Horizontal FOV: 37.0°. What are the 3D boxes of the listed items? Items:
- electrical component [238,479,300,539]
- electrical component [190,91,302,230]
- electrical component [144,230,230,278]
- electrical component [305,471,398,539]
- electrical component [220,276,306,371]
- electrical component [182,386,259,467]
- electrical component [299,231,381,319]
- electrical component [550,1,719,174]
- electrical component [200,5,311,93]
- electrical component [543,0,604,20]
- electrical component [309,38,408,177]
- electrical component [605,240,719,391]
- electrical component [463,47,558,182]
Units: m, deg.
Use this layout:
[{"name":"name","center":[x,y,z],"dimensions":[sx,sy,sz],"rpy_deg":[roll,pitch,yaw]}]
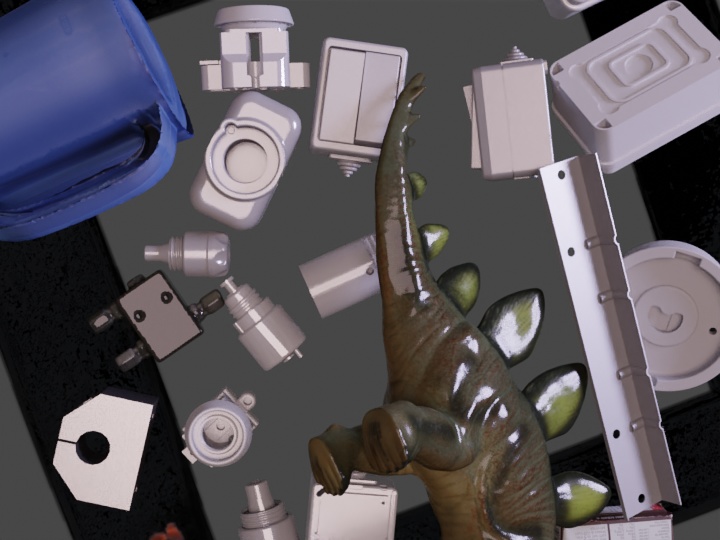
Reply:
[{"name":"electrical component","center":[-0.070,0.187,0.799],"dimensions":[0.043,0.043,0.062],"rpy_deg":[-14,92,-3]},{"name":"electrical component","center":[-0.082,-0.078,0.780],"dimensions":[0.054,0.059,0.095],"rpy_deg":[26,90,-5]},{"name":"electrical component","center":[-0.127,-0.012,0.792],"dimensions":[0.061,0.035,0.035],"rpy_deg":[1,92,-1]},{"name":"electrical component","center":[-0.008,0.186,0.794],"dimensions":[0.062,0.061,0.096],"rpy_deg":[5,92,-4]},{"name":"electrical component","center":[-0.074,0.038,0.794],"dimensions":[0.040,0.040,0.078],"rpy_deg":[-39,94,-2]},{"name":"electrical component","center":[-0.103,0.117,0.788],"dimensions":[0.066,0.055,0.048],"rpy_deg":[-43,94,-1]},{"name":"electrical component","center":[0.000,0.000,0.797],"dimensions":[0.081,0.043,0.043],"rpy_deg":[-24,94,-3]},{"name":"electrical component","center":[0.204,-0.132,0.784],"dimensions":[0.113,0.057,0.078],"rpy_deg":[-29,57,-2]},{"name":"electrical component","center":[-0.076,-0.159,0.779],"dimensions":[0.078,0.058,0.057],"rpy_deg":[-2,95,-4]},{"name":"electrical component","center":[0.160,-0.252,0.792],"dimensions":[0.078,0.057,0.113],"rpy_deg":[-26,94,-3]},{"name":"electrical component","center":[-0.003,-0.116,0.783],"dimensions":[0.062,0.061,0.096],"rpy_deg":[7,92,-4]},{"name":"electrical component","center":[0.228,0.029,0.800],"dimensions":[0.108,0.060,0.108],"rpy_deg":[4,104,15]},{"name":"electrical component","center":[0.109,-0.114,0.788],"dimensions":[0.061,0.062,0.096],"rpy_deg":[-6,93,9]}]
